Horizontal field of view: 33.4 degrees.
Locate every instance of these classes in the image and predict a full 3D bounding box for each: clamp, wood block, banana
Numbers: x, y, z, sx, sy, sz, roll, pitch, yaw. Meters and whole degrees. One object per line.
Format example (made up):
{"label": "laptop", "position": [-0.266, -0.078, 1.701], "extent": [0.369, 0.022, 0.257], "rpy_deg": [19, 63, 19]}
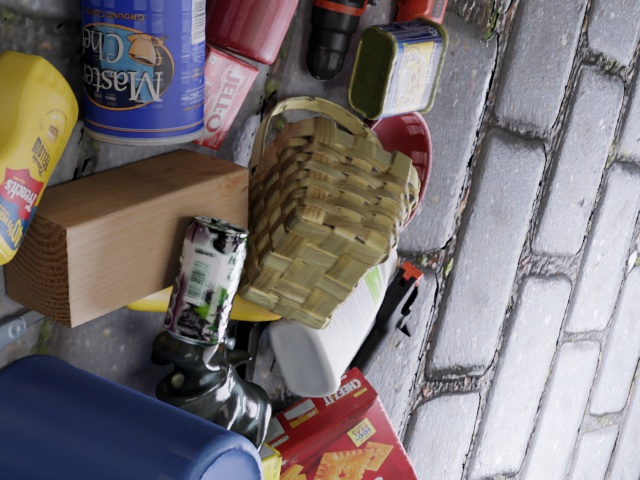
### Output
{"label": "clamp", "position": [0.087, 0.099, 1.324], "extent": [0.120, 0.039, 0.171], "rpy_deg": [-46, 157, -33]}
{"label": "wood block", "position": [-0.165, -0.009, 0.935], "extent": [0.205, 0.090, 0.091], "rpy_deg": [-24, 124, -46]}
{"label": "banana", "position": [-0.127, 0.057, 1.024], "extent": [0.197, 0.070, 0.037], "rpy_deg": [7, 106, -43]}
{"label": "clamp", "position": [-0.078, 0.083, 1.134], "extent": [0.209, 0.036, 0.164], "rpy_deg": [-56, 141, -20]}

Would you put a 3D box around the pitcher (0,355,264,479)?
{"label": "pitcher", "position": [-0.163, 0.183, 0.896], "extent": [0.149, 0.243, 0.145], "rpy_deg": [-57, 140, -29]}

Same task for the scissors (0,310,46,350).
{"label": "scissors", "position": [-0.269, 0.095, 0.908], "extent": [0.201, 0.016, 0.096], "rpy_deg": [-11, 112, -49]}

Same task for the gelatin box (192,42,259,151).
{"label": "gelatin box", "position": [-0.105, -0.134, 0.991], "extent": [0.073, 0.030, 0.089], "rpy_deg": [14, 109, -55]}

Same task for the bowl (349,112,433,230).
{"label": "bowl", "position": [0.063, -0.081, 1.227], "extent": [0.161, 0.055, 0.162], "rpy_deg": [-26, 125, -44]}

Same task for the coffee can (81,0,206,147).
{"label": "coffee can", "position": [-0.145, -0.158, 0.882], "extent": [0.102, 0.103, 0.140], "rpy_deg": [-20, 121, -47]}

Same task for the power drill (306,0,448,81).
{"label": "power drill", "position": [0.064, -0.258, 1.147], "extent": [0.187, 0.057, 0.184], "rpy_deg": [-7, 117, -52]}

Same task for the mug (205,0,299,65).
{"label": "mug", "position": [-0.077, -0.215, 0.970], "extent": [0.117, 0.093, 0.081], "rpy_deg": [20, 95, -23]}

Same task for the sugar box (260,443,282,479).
{"label": "sugar box", "position": [-0.131, 0.245, 1.093], "extent": [0.175, 0.093, 0.048], "rpy_deg": [-17, 119, -47]}

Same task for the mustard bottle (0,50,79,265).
{"label": "mustard bottle", "position": [-0.244, -0.040, 0.800], "extent": [0.096, 0.058, 0.191], "rpy_deg": [84, 22, -63]}

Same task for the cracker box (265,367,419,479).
{"label": "cracker box", "position": [0.022, 0.277, 1.248], "extent": [0.164, 0.072, 0.213], "rpy_deg": [-30, 123, -8]}

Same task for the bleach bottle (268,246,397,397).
{"label": "bleach bottle", "position": [0.032, 0.066, 1.216], "extent": [0.250, 0.068, 0.102], "rpy_deg": [-48, 126, -50]}

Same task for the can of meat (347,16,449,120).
{"label": "can of meat", "position": [0.081, -0.180, 1.128], "extent": [0.083, 0.058, 0.102], "rpy_deg": [-17, 129, -42]}
